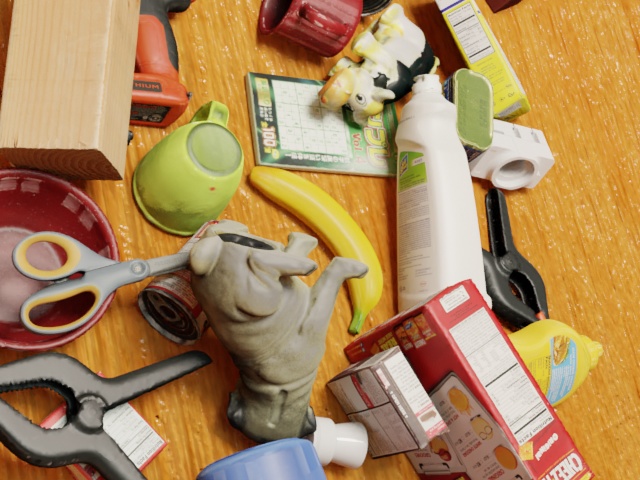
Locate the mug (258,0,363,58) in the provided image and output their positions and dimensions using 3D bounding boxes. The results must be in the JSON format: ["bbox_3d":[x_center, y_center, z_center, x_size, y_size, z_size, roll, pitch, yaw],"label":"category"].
[{"bbox_3d":[-0.004,-0.242,1.131,0.081,0.117,0.093,20,105,-26],"label":"mug"}]

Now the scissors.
[{"bbox_3d":[-0.173,0.013,0.910,0.201,0.016,0.096,-30,85,-32],"label":"scissors"}]

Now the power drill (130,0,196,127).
[{"bbox_3d":[-0.199,-0.209,1.038,0.184,0.057,0.187,4,69,-23],"label":"power drill"}]

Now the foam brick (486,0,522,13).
[{"bbox_3d":[0.228,-0.332,1.330,0.052,0.051,0.078,-28,84,-36],"label":"foam brick"}]

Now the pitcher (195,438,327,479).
[{"bbox_3d":[-0.032,0.297,0.880,0.149,0.145,0.243,11,57,-58],"label":"pitcher"}]

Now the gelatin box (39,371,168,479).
[{"bbox_3d":[-0.186,0.169,0.903,0.089,0.030,0.073,48,54,-3],"label":"gelatin box"}]

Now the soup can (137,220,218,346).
[{"bbox_3d":[-0.110,0.037,0.977,0.068,0.069,0.102,43,55,-6],"label":"soup can"}]

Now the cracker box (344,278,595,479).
[{"bbox_3d":[0.135,0.158,1.003,0.072,0.164,0.214,-29,85,-33],"label":"cracker box"}]

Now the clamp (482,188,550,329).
[{"bbox_3d":[0.201,0.022,1.174,0.120,0.039,0.171,-36,88,-32],"label":"clamp"}]

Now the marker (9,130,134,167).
[{"bbox_3d":[-0.229,-0.088,0.993,0.120,0.020,0.020,-15,78,-33],"label":"marker"}]

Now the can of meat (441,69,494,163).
[{"bbox_3d":[0.147,-0.128,1.178,0.057,0.084,0.102,15,63,-23],"label":"can of meat"}]

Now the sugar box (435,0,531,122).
[{"bbox_3d":[0.183,-0.224,1.237,0.176,0.048,0.093,62,13,10],"label":"sugar box"}]

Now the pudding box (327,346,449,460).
[{"bbox_3d":[0.060,0.154,0.993,0.039,0.114,0.090,-31,88,-25],"label":"pudding box"}]

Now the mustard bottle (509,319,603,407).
[{"bbox_3d":[0.224,0.133,1.115,0.191,0.058,0.096,-10,110,-32],"label":"mustard bottle"}]

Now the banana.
[{"bbox_3d":[0.008,-0.004,1.078,0.069,0.037,0.198,-33,88,-35],"label":"banana"}]

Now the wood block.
[{"bbox_3d":[-0.215,-0.163,0.934,0.091,0.090,0.206,2,76,4],"label":"wood block"}]

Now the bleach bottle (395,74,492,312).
[{"bbox_3d":[0.120,-0.048,1.094,0.068,0.103,0.251,3,80,-30],"label":"bleach bottle"}]

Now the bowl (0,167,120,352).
[{"bbox_3d":[-0.255,0.022,0.908,0.161,0.055,0.162,10,67,-25],"label":"bowl"}]

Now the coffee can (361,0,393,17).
[{"bbox_3d":[0.044,-0.338,1.199,0.102,0.103,0.140,22,61,-20],"label":"coffee can"}]

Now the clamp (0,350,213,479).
[{"bbox_3d":[-0.185,0.138,0.874,0.209,0.036,0.164,25,55,-19],"label":"clamp"}]
